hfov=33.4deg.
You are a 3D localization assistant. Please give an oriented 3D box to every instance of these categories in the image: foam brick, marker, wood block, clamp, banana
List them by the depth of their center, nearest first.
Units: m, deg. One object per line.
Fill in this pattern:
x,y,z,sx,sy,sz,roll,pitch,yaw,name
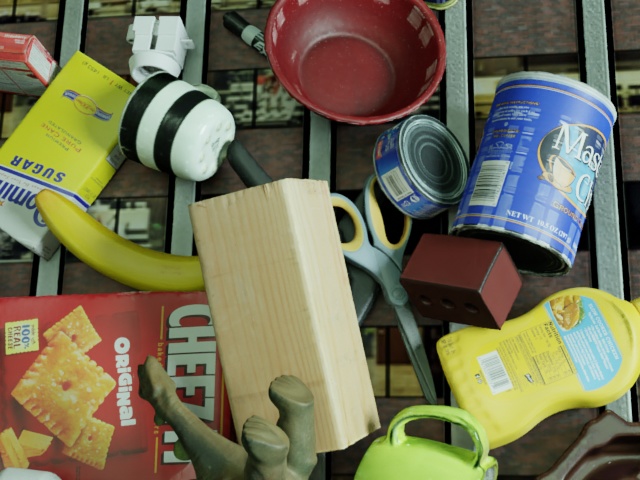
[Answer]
-0.028,0.062,0.847,0.091,0.090,0.206,-13,87,22,wood block
0.113,0.033,0.860,0.078,0.053,0.051,7,56,40,foam brick
-0.006,0.001,0.925,0.164,0.036,0.210,4,75,1,clamp
-0.159,0.009,0.937,0.198,0.037,0.070,14,99,3,banana
-0.045,-0.178,1.000,0.121,0.020,0.020,38,82,18,marker

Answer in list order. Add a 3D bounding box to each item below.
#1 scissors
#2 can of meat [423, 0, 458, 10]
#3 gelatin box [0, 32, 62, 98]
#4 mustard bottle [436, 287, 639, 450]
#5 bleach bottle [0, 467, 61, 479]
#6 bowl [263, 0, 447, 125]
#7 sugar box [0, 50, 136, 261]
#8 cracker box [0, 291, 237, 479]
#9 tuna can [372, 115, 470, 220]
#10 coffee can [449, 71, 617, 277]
0.045,0.039,0.890,0.096,0.016,0.202,0,77,-15,scissors
0.079,-0.261,0.971,0.102,0.084,0.057,14,75,13,can of meat
-0.287,-0.165,0.997,0.073,0.089,0.030,9,75,12,gelatin box
0.197,0.091,0.856,0.191,0.058,0.096,-22,64,2,mustard bottle
-0.289,0.241,0.848,0.251,0.102,0.068,-17,28,12,bleach bottle
0.028,-0.161,0.951,0.162,0.055,0.162,3,66,-7,bowl
-0.238,-0.079,0.986,0.093,0.048,0.176,33,79,17,sugar box
-0.172,0.129,0.897,0.214,0.072,0.164,-2,73,8,cracker box
0.087,-0.063,0.907,0.034,0.085,0.086,-29,63,46,tuna can
0.176,-0.053,0.881,0.103,0.103,0.140,16,76,13,coffee can
